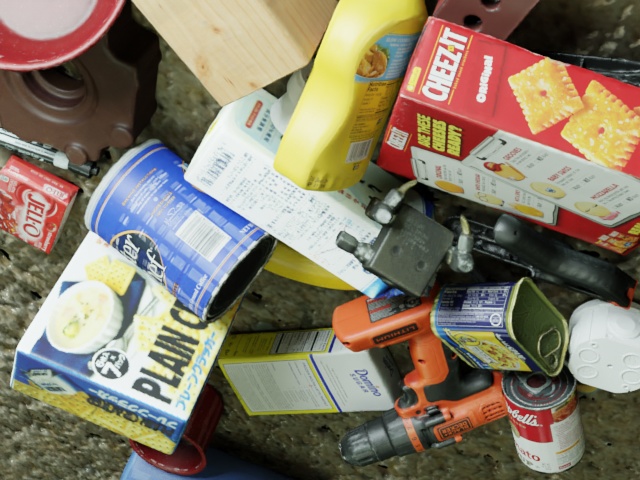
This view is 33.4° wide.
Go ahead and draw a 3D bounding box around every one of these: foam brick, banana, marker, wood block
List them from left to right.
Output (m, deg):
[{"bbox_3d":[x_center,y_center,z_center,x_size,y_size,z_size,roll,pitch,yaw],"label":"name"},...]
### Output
[{"bbox_3d":[-0.267,-0.085,1.017,0.121,0.020,0.020,19,137,3],"label":"marker"},{"bbox_3d":[-0.089,-0.211,0.766,0.090,0.090,0.206,-20,123,36],"label":"wood block"},{"bbox_3d":[-0.015,0.011,0.996,0.198,0.037,0.070,22,139,0],"label":"banana"},{"bbox_3d":[0.123,-0.178,0.740,0.053,0.051,0.078,30,137,-8],"label":"foam brick"}]

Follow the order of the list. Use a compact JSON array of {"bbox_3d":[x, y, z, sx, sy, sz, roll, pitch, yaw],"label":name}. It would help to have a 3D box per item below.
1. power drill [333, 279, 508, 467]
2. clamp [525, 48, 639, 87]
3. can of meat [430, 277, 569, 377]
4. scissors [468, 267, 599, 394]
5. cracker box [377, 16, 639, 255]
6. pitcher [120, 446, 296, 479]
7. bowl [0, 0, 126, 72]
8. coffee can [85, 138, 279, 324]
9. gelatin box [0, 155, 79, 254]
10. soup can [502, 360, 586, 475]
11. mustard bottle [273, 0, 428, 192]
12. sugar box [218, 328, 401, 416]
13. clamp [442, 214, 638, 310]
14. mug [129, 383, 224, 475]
[{"bbox_3d":[0.080,0.132,1.028,0.184,0.057,0.187,-23,126,6],"label":"power drill"},{"bbox_3d":[0.246,-0.124,0.751,0.210,0.036,0.165,28,144,-9],"label":"clamp"},{"bbox_3d":[0.158,0.077,0.939,0.084,0.057,0.102,-3,147,40],"label":"can of meat"},{"bbox_3d":[0.205,0.091,1.003,0.096,0.016,0.201,-5,131,24],"label":"scissors"},{"bbox_3d":[0.159,-0.071,0.778,0.213,0.072,0.164,20,167,2],"label":"cracker box"},{"bbox_3d":[-0.118,0.319,1.277,0.243,0.145,0.149,23,139,3],"label":"pitcher"},{"bbox_3d":[-0.217,-0.202,0.810,0.162,0.162,0.055,20,177,2],"label":"bowl"},{"bbox_3d":[-0.122,-0.008,0.946,0.140,0.102,0.103,37,138,10],"label":"coffee can"},{"bbox_3d":[-0.289,-0.035,1.069,0.073,0.030,0.089,28,137,-7],"label":"gelatin box"},{"bbox_3d":[0.213,0.165,1.010,0.069,0.068,0.102,0,133,22],"label":"soup can"},{"bbox_3d":[0.032,-0.131,0.785,0.058,0.096,0.192,36,119,23],"label":"mustard bottle"},{"bbox_3d":[-0.010,0.138,1.118,0.176,0.048,0.093,-7,129,24],"label":"sugar box"},{"bbox_3d":[0.186,0.015,0.902,0.171,0.039,0.120,26,179,-24],"label":"clamp"},{"bbox_3d":[-0.160,0.201,1.214,0.093,0.081,0.117,13,137,10],"label":"mug"}]
